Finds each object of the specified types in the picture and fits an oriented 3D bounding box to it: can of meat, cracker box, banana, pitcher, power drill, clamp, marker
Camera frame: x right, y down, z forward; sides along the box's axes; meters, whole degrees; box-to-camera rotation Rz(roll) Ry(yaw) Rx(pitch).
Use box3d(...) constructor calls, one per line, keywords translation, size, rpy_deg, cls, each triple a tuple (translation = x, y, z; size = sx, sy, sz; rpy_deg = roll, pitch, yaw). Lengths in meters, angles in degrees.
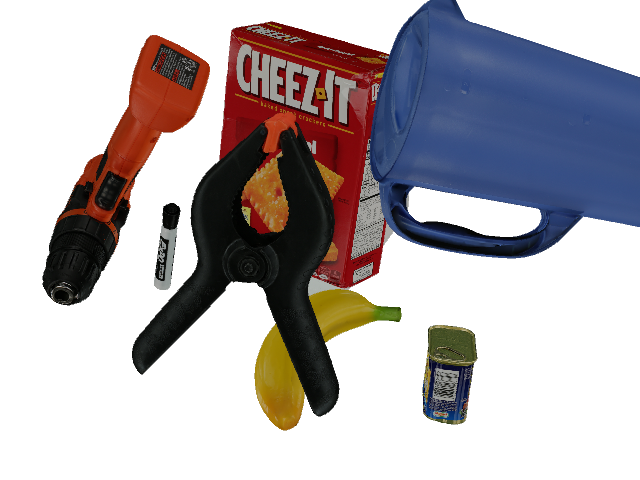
box3d(translation=(0.153, 0.160, 1.279), size=(0.057, 0.084, 0.102), rpy_deg=(7, 19, 3), cls="can of meat")
box3d(translation=(-0.015, -0.081, 1.005), size=(0.164, 0.214, 0.071), rpy_deg=(22, 28, 30), cls="cracker box")
box3d(translation=(-0.006, 0.077, 0.792), size=(0.070, 0.037, 0.197), rpy_deg=(10, 25, 25), cls="banana")
box3d(translation=(0.163, -0.073, 0.807), size=(0.242, 0.145, 0.149), rpy_deg=(13, -45, -10), cls="pitcher")
box3d(translation=(-0.159, -0.058, 0.852), size=(0.057, 0.188, 0.184), rpy_deg=(27, 33, -17), cls="power drill")
box3d(translation=(-0.047, 0.014, 0.592), size=(0.120, 0.171, 0.039), rpy_deg=(3, 14, 1), cls="clamp")
box3d(translation=(-0.167, 0.007, 1.165), size=(0.020, 0.121, 0.020), rpy_deg=(8, 42, -8), cls="marker")

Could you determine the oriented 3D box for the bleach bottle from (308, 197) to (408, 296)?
box3d(translation=(0.037, -0.019, 1.334), size=(0.103, 0.068, 0.250), rpy_deg=(13, 36, 24), cls="bleach bottle")
